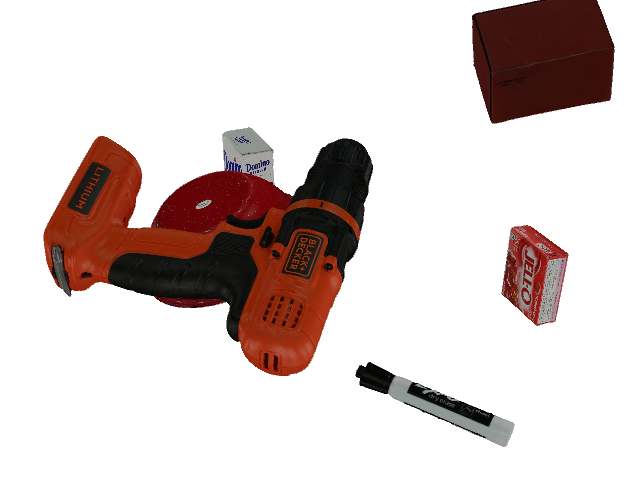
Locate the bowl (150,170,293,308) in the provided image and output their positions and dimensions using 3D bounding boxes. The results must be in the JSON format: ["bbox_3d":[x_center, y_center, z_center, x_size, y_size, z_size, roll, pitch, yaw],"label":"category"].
[{"bbox_3d":[-0.094,-0.014,0.955,0.162,0.055,0.162,-15,36,11],"label":"bowl"}]

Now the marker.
[{"bbox_3d":[0.082,0.118,0.779,0.121,0.020,0.020,22,6,17],"label":"marker"}]

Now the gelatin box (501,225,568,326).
[{"bbox_3d":[0.236,0.038,1.184,0.030,0.089,0.073,-9,30,-22],"label":"gelatin box"}]

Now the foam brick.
[{"bbox_3d":[0.139,-0.115,0.670,0.078,0.051,0.053,-11,-33,3],"label":"foam brick"}]

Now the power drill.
[{"bbox_3d":[-0.068,-0.012,0.693,0.188,0.184,0.057,12,-39,10],"label":"power drill"}]

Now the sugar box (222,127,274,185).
[{"bbox_3d":[-0.087,-0.040,1.309,0.048,0.176,0.093,-12,26,-17],"label":"sugar box"}]
